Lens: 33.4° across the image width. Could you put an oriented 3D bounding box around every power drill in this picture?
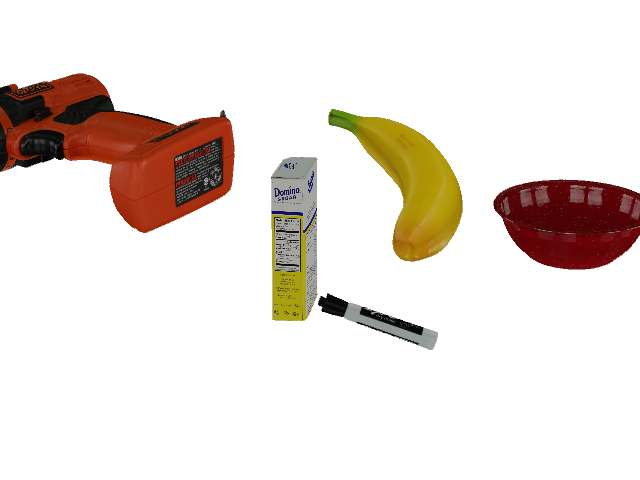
[{"bbox_3d":[-0.167,-0.061,0.715,0.188,0.057,0.184,19,32,29],"label":"power drill"}]

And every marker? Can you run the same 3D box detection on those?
[{"bbox_3d":[0.055,0.079,1.046,0.121,0.020,0.020,19,1,2],"label":"marker"}]

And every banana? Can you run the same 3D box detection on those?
[{"bbox_3d":[0.057,-0.037,0.703,0.069,0.037,0.198,-4,29,-11],"label":"banana"}]

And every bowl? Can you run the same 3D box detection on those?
[{"bbox_3d":[0.259,-0.013,1.099,0.162,0.055,0.162,-2,22,1],"label":"bowl"}]

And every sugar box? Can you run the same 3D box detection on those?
[{"bbox_3d":[-0.030,-0.003,1.253,0.048,0.176,0.093,1,19,9],"label":"sugar box"}]
